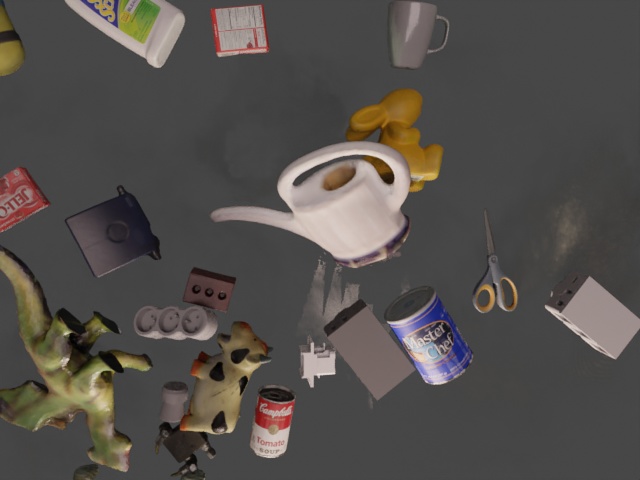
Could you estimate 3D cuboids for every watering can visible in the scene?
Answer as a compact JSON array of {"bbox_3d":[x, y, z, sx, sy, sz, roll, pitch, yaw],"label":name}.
[{"bbox_3d":[0.003,-0.043,0.862,0.345,0.106,0.221,-21,126,27],"label":"watering can"}]

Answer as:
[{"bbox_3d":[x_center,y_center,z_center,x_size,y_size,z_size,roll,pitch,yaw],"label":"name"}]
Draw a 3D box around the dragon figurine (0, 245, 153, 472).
[{"bbox_3d":[-0.443,0.217,0.839,0.242,0.123,0.408,-43,98,6],"label":"dragon figurine"}]
